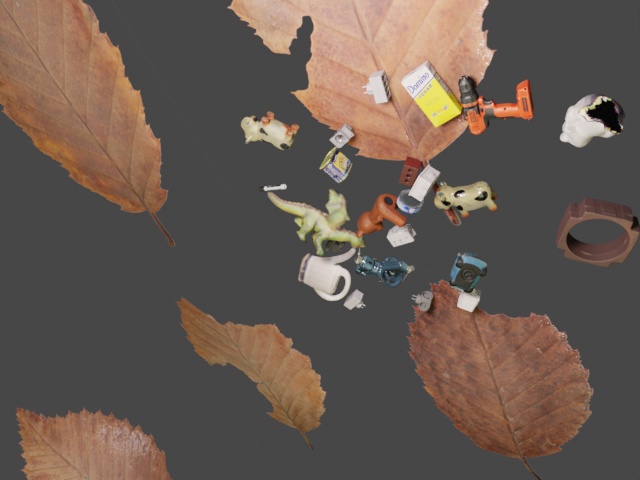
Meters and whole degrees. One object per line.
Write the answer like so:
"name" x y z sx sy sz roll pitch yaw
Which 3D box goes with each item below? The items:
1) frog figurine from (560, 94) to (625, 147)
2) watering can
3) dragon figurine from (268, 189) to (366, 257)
"frog figurine" 0.728 -0.314 1.385 0.137 0.124 0.158 13 171 4
"watering can" 0.027 0.119 2.107 0.225 0.106 0.339 21 134 9
"dragon figurine" 0.006 -0.098 1.946 0.410 0.124 0.239 45 116 -3
